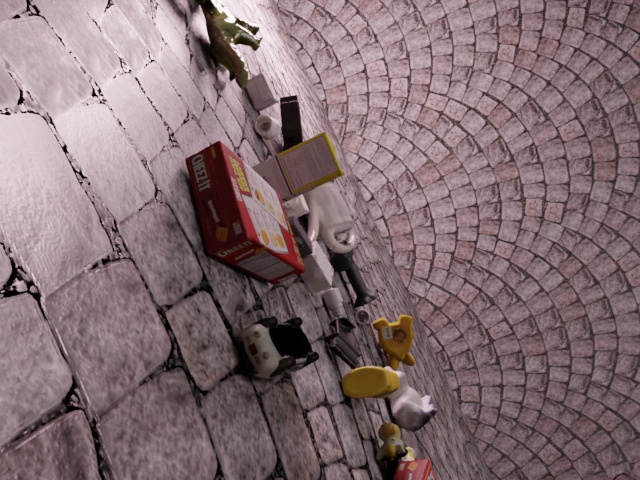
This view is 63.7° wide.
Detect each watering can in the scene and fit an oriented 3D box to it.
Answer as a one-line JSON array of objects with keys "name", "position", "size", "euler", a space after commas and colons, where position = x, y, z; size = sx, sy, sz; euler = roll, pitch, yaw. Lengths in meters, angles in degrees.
[{"name": "watering can", "position": [0.004, -0.067, 1.337], "size": [0.226, 0.103, 0.348], "euler": [65, 22, 10]}]

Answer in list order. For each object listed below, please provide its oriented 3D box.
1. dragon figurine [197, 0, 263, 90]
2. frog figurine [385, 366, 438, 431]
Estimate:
[{"name": "dragon figurine", "position": [-0.244, -0.496, 1.159], "size": [0.239, 0.121, 0.419], "euler": [44, 17, -31]}, {"name": "frog figurine", "position": [0.209, 0.413, 1.337], "size": [0.160, 0.121, 0.139], "euler": [30, 21, 4]}]
